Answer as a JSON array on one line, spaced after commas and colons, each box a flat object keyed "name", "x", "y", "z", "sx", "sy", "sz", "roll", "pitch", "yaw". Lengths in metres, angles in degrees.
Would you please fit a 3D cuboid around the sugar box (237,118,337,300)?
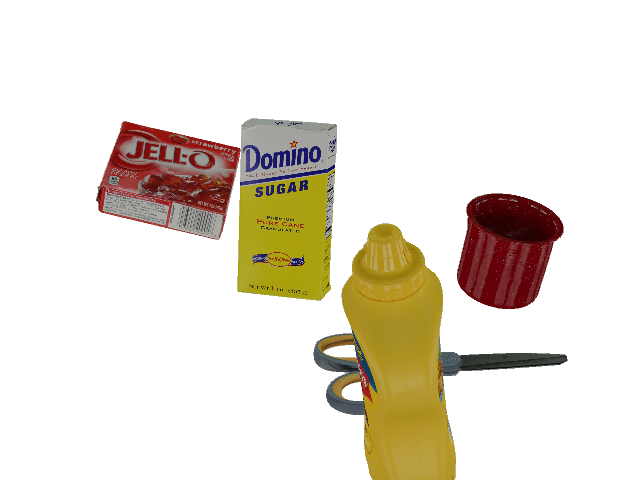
[{"name": "sugar box", "x": -0.035, "y": -0.032, "z": 1.082, "sx": 0.093, "sy": 0.176, "sz": 0.048, "roll": 5, "pitch": 16, "yaw": 12}]

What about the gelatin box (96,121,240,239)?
[{"name": "gelatin box", "x": -0.106, "y": -0.044, "z": 0.756, "sx": 0.089, "sy": 0.030, "sz": 0.073, "roll": 14, "pitch": 43, "yaw": -6}]

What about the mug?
[{"name": "mug", "x": 0.174, "y": 0.006, "z": 1.038, "sx": 0.093, "sy": 0.081, "sz": 0.117, "roll": -6, "pitch": 35, "yaw": -23}]

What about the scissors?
[{"name": "scissors", "x": 0.090, "y": 0.108, "z": 0.837, "sx": 0.202, "sy": 0.016, "sz": 0.096, "roll": 6, "pitch": 35, "yaw": 10}]

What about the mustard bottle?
[{"name": "mustard bottle", "x": 0.047, "y": 0.070, "z": 0.639, "sx": 0.058, "sy": 0.191, "sz": 0.096, "roll": -7, "pitch": 38, "yaw": 2}]
